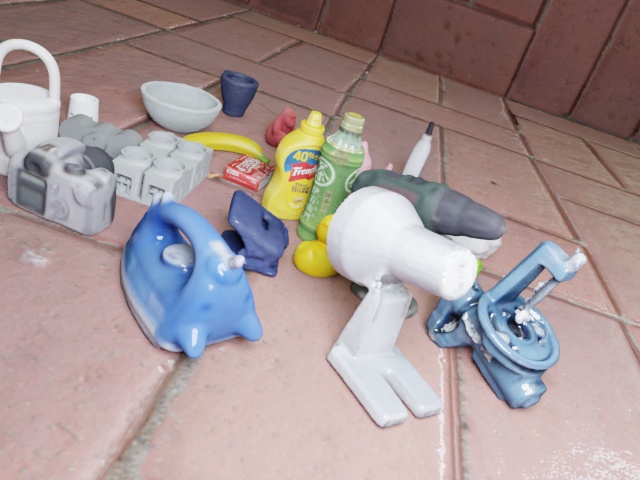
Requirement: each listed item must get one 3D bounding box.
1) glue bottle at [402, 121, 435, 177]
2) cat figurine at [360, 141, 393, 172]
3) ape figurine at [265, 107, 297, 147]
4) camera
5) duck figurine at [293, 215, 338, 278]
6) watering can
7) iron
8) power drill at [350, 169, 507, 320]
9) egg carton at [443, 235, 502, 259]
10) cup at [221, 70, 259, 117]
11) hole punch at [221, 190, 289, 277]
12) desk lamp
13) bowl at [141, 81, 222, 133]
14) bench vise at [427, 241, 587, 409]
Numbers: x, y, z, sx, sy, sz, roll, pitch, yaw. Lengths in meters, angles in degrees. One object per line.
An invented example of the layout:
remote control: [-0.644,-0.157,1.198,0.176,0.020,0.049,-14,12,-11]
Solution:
glue bottle: [0.212,-0.175,1.237,0.037,0.173,0.078,25,28,11]
cat figurine: [0.088,-0.139,1.155,0.128,0.118,0.067,6,30,-23]
ape figurine: [-0.080,-0.252,1.285,0.076,0.092,0.078,31,30,23]
camera: [-0.344,-0.093,0.819,0.143,0.101,0.137,23,28,8]
duck figurine: [0.008,0.003,0.880,0.077,0.086,0.105,31,30,22]
watering can: [-0.436,-0.194,0.845,0.101,0.194,0.172,-3,35,-36]
iron: [-0.167,0.018,0.684,0.119,0.141,0.257,-9,38,-42]
power drill: [0.129,0.006,0.818,0.229,0.208,0.076,35,32,28]
egg carton: [0.270,-0.019,1.102,0.150,0.069,0.107,37,33,31]
cup: [-0.209,-0.354,1.386,0.092,0.095,0.117,-7,37,-40]
hole punch: [-0.093,-0.013,0.841,0.101,0.091,0.108,14,28,-10]
desk lamp: [0.088,0.067,0.675,0.118,0.213,0.202,-3,34,-35]
bowl: [-0.295,-0.270,1.202,0.167,0.075,0.167,15,28,-8]
bench vise: [0.230,0.078,0.736,0.206,0.220,0.122,35,31,28]
